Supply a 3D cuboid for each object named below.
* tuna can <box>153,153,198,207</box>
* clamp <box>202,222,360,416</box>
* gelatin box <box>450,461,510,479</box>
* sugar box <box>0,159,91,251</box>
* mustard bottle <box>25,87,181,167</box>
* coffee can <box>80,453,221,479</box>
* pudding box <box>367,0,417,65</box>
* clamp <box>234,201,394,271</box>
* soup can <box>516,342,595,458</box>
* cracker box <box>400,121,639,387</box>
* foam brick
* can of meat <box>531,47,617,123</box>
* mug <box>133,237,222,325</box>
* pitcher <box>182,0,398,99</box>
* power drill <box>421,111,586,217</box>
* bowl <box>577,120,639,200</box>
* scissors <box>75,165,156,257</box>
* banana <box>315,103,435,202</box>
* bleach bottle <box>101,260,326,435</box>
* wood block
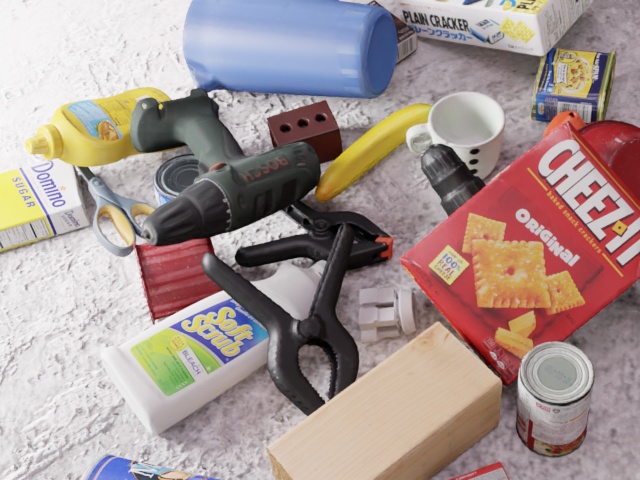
[{"bbox_3d":[-0.151,-0.063,1.247,0.086,0.034,0.086,-1,44,0],"label":"tuna can"},{"bbox_3d":[-0.026,0.089,1.065,0.164,0.036,0.210,-6,74,-18],"label":"clamp"},{"bbox_3d":[0.149,0.255,0.967,0.073,0.030,0.089,-18,52,-8],"label":"gelatin box"},{"bbox_3d":[-0.367,-0.036,1.259,0.176,0.048,0.093,-19,52,-6],"label":"sugar box"},{"bbox_3d":[-0.259,-0.130,1.264,0.191,0.058,0.096,-19,54,-38],"label":"mustard bottle"},{"bbox_3d":[-0.142,0.257,0.961,0.140,0.103,0.102,9,54,14],"label":"coffee can"},{"bbox_3d":[0.055,-0.249,1.368,0.113,0.039,0.090,-33,55,-17],"label":"pudding box"},{"bbox_3d":[-0.008,0.001,1.181,0.172,0.039,0.120,15,55,19],"label":"clamp"},{"bbox_3d":[0.218,0.149,0.994,0.068,0.102,0.068,-4,51,5],"label":"soup can"},{"bbox_3d":[0.210,0.015,1.043,0.214,0.072,0.164,-40,81,2],"label":"cracker box"},{"bbox_3d":[-0.017,-0.123,1.272,0.078,0.051,0.053,-18,52,-6],"label":"foam brick"},{"bbox_3d":[0.302,-0.182,1.270,0.084,0.057,0.102,9,53,18],"label":"can of meat"},{"bbox_3d":[-0.153,0.031,1.154,0.081,0.093,0.117,-14,32,-9],"label":"mug"},{"bbox_3d":[-0.031,-0.246,1.294,0.243,0.149,0.144,10,20,25],"label":"pitcher"},{"bbox_3d":[0.217,-0.060,1.143,0.187,0.057,0.184,-36,92,-20],"label":"power drill"},{"bbox_3d":[0.326,-0.055,1.115,0.162,0.055,0.162,3,79,-17],"label":"bowl"},{"bbox_3d":[-0.240,-0.058,1.252,0.096,0.016,0.202,-2,47,-29],"label":"scissors"},{"bbox_3d":[0.062,-0.108,1.244,0.197,0.070,0.037,-39,94,-14],"label":"banana"},{"bbox_3d":[-0.093,0.092,1.104,0.250,0.068,0.103,-33,72,-19],"label":"bleach bottle"},{"bbox_3d":[0.062,0.183,0.997,0.205,0.090,0.091,-34,56,-18],"label":"wood block"}]
